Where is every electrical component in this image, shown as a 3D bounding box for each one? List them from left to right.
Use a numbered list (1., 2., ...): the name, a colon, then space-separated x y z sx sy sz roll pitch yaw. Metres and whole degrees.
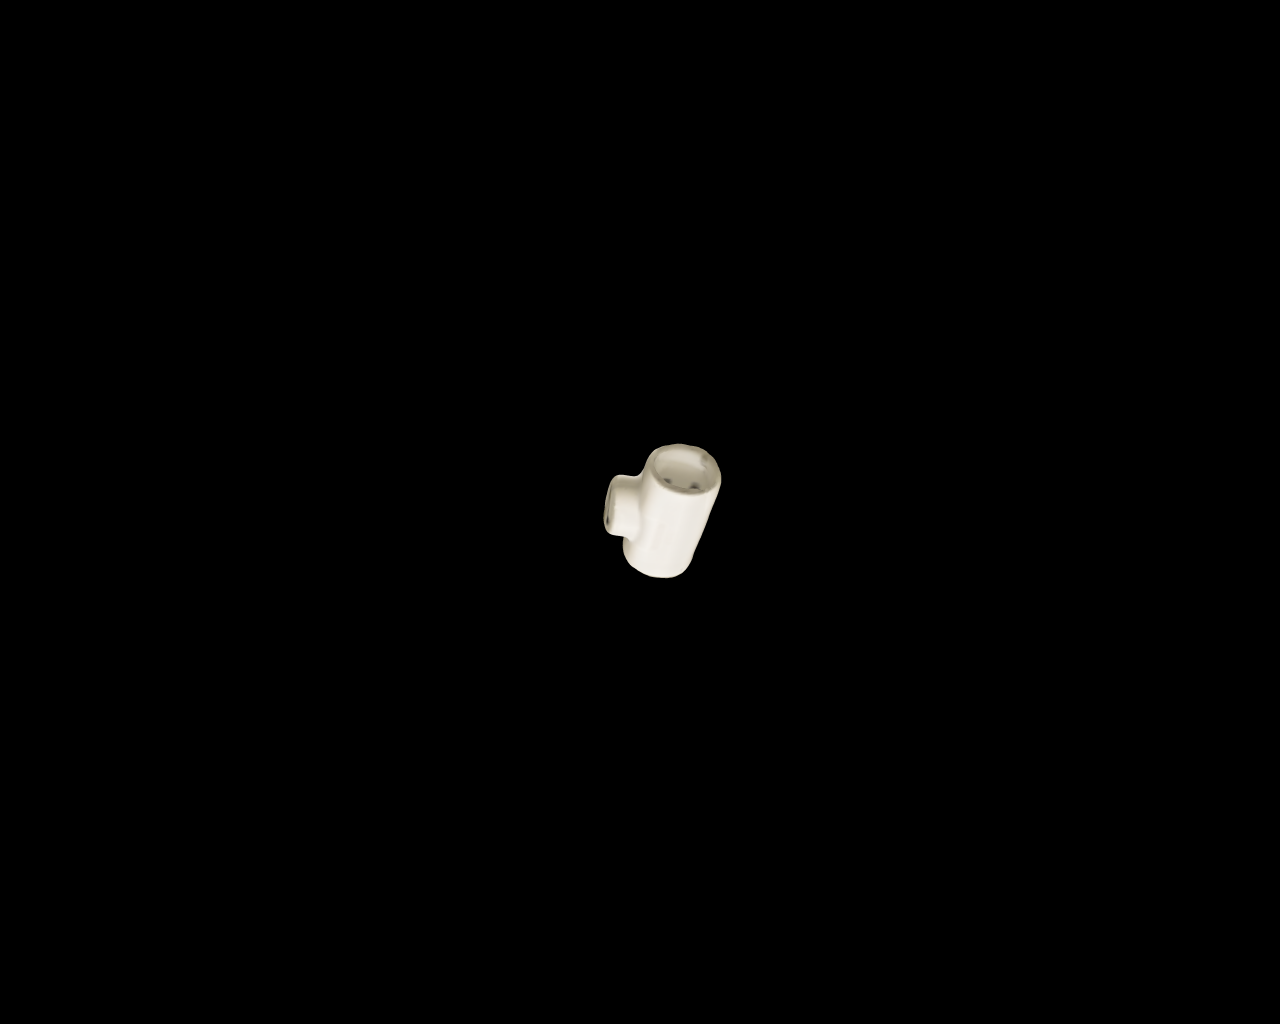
1. electrical component: 0.001 -0.003 0.650 0.079 0.043 0.077 8 -43 -8
